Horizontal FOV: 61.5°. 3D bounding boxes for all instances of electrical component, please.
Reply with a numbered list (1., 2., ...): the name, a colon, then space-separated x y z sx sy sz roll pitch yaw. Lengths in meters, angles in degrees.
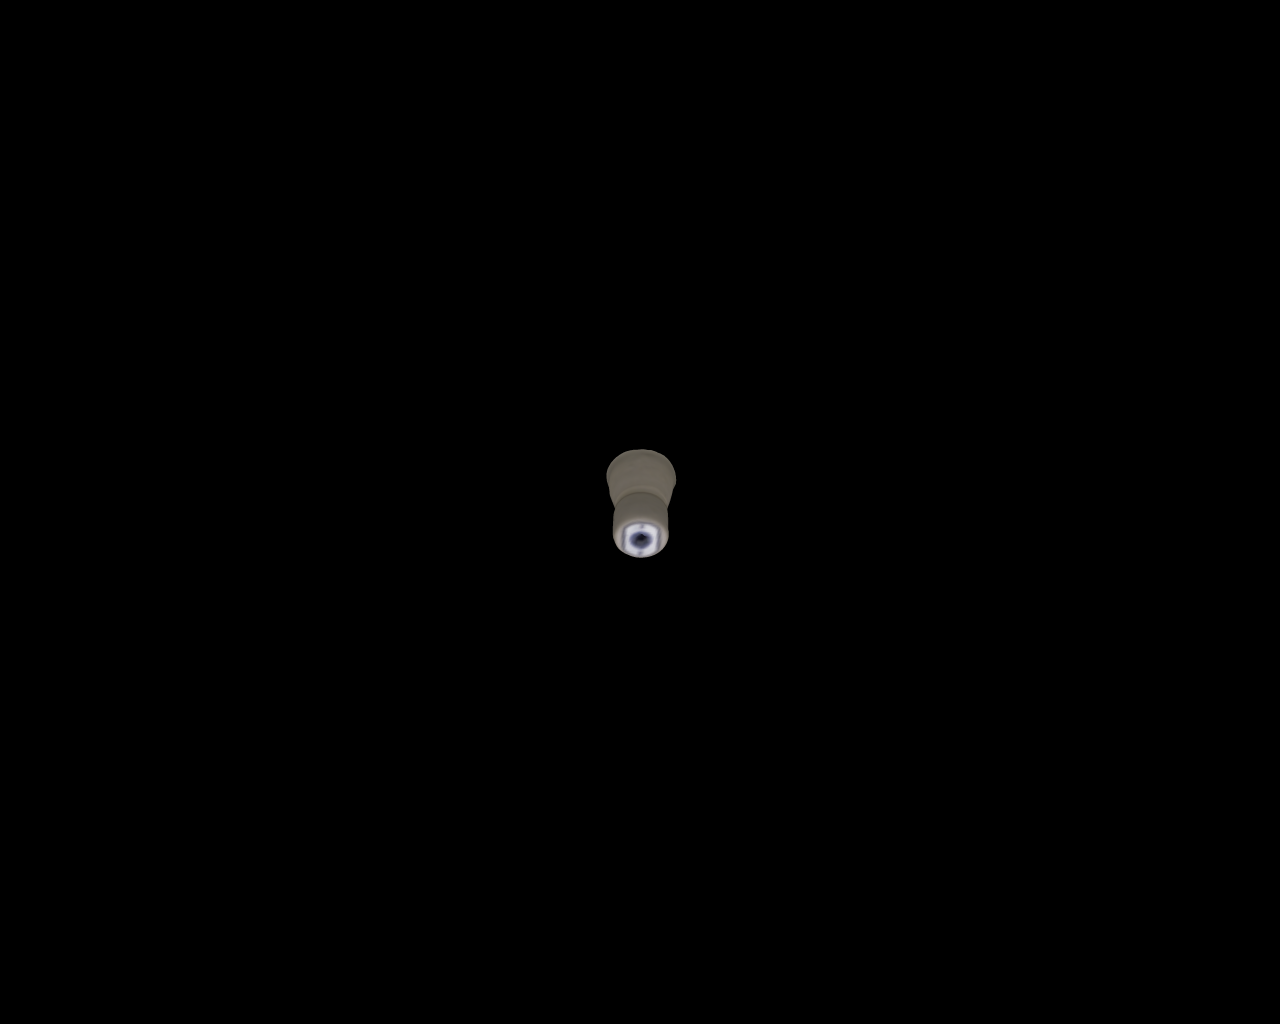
1. electrical component: 0.001 -0.003 0.650 0.044 0.044 0.065 0 39 0
